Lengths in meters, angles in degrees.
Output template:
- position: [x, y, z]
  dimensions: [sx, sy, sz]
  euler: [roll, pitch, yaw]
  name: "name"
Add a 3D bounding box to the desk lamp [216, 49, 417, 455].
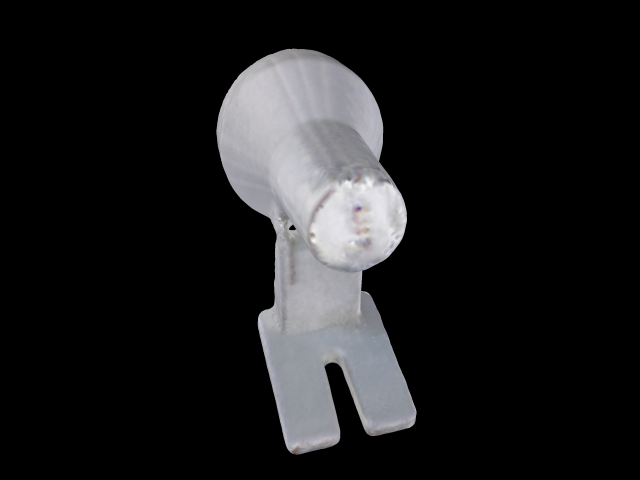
- position: [0.004, 0.001, 0.400]
  dimensions: [0.118, 0.214, 0.203]
  euler: [-11, 47, -10]
  name: "desk lamp"
